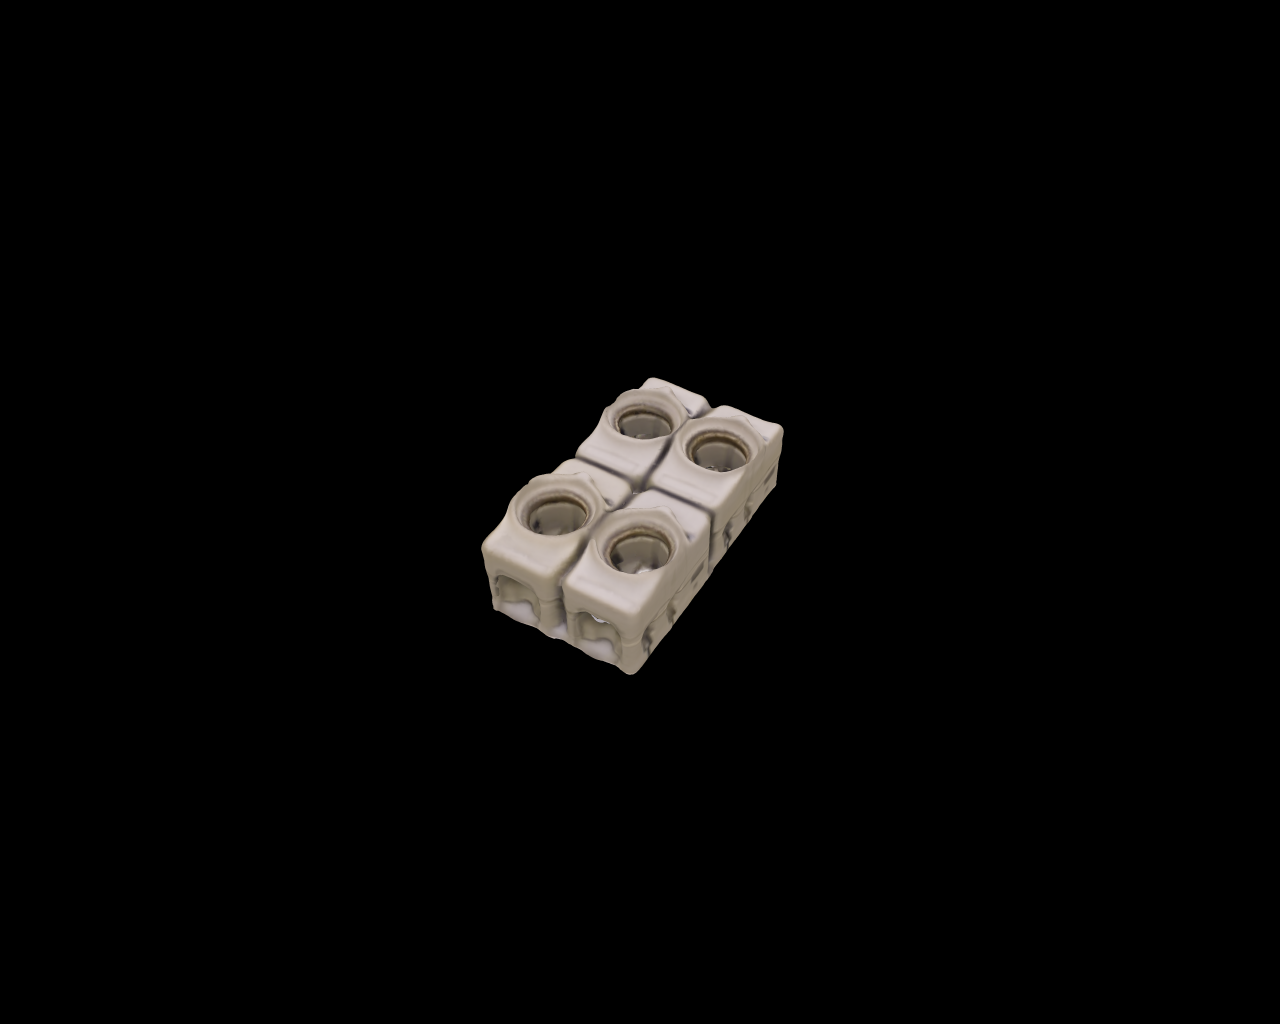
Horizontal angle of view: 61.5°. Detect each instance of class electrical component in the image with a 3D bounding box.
[{"bbox_3d":[0.001,-0.003,0.650,0.105,0.060,0.186,24,50,22],"label":"electrical component"}]
